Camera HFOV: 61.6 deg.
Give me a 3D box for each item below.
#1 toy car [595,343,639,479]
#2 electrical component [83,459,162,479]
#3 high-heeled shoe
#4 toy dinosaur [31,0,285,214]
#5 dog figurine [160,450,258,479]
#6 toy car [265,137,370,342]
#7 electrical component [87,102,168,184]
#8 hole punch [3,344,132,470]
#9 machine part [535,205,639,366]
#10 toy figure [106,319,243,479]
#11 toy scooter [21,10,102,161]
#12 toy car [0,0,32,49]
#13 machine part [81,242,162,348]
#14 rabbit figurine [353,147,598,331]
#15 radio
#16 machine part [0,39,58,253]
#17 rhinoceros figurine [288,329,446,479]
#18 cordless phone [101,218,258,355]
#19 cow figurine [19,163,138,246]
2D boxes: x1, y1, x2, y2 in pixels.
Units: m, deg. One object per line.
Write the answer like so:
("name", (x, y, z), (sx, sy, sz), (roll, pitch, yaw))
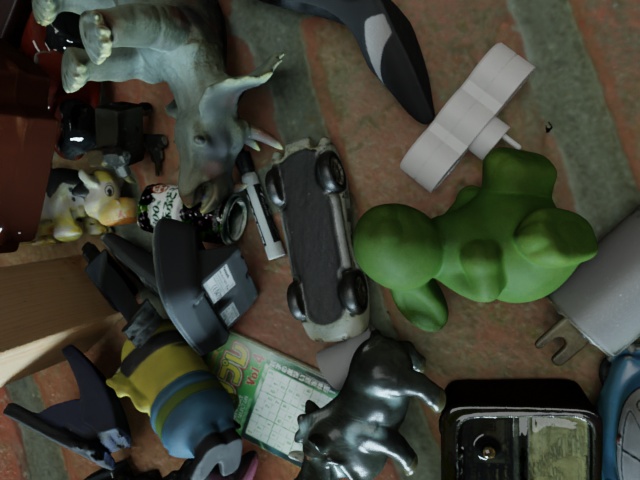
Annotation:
("toy car", (0.288, 0.169, 0.438), (0.109, 0.103, 0.161), (-1, 97, 15))
("electrical component", (-0.229, 0.330, 0.625), (0.115, 0.058, 0.134), (-25, 87, 15))
("high-heeled shoe", (0.000, -0.196, 0.506), (0.145, 0.086, 0.248), (-25, 89, 28))
("toy dinosaur", (-0.163, -0.230, 0.520), (0.131, 0.192, 0.405), (-43, 65, 46))
("dog figurine", (-0.096, 0.324, 0.560), (0.191, 0.108, 0.219), (23, 78, -26))
("toy car", (-0.001, -0.002, 0.526), (0.074, 0.056, 0.201), (-13, 85, 23))
("electrical component", (-0.197, -0.102, 0.558), (0.045, 0.102, 0.078), (12, 107, 8))
("hole punch", (-0.253, 0.185, 0.583), (0.116, 0.142, 0.092), (29, 58, 5))
("machine part", (0.274, 0.013, 0.440), (0.079, 0.079, 0.243), (44, 106, 8))
("toy figure", (-0.141, 0.156, 0.552), (0.180, 0.082, 0.089), (35, 83, 39))
("toy scooter", (-0.289, -0.166, 0.588), (0.135, 0.075, 0.184), (-17, 77, 43))
("toy car", (-0.356, -0.258, 0.611), (0.089, 0.053, 0.202), (36, 107, 8))
("machine part", (-0.209, 0.057, 0.565), (0.139, 0.039, 0.084), (34, 147, 44))
("rabbit figurine", (0.105, 0.002, 0.455), (0.170, 0.159, 0.121), (-1, 58, -12))
("radio", (0.177, 0.245, 0.490), (0.131, 0.073, 0.229), (0, 94, 16))
("machine part", (-0.356, -0.099, 0.539), (0.201, 0.087, 0.201), (36, 115, 31))
("rhinoceros figurine", (0.035, 0.176, 0.502), (0.112, 0.073, 0.190), (20, 108, -20))
("cordless phone", (-0.164, 0.022, 0.541), (0.184, 0.146, 0.089), (30, 66, 21))
("cow figurine", (-0.275, -0.047, 0.600), (0.167, 0.068, 0.098), (-10, 88, 18))
